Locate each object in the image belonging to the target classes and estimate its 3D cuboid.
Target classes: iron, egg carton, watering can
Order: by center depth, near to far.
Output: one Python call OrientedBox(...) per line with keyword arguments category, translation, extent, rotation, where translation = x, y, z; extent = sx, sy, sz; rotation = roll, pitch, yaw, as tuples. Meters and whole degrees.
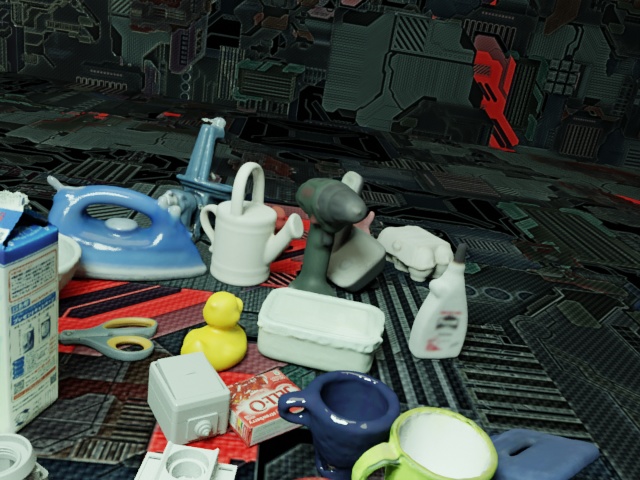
OrientedBox(category="iron", translation=(-0.303, -0.020, 0.898), extent=(0.259, 0.141, 0.118), rotation=(5, 21, -13))
OrientedBox(category="watering can", translation=(-0.113, -0.030, 0.936), extent=(0.173, 0.194, 0.101), rotation=(8, 21, -4))
OrientedBox(category="egg carton", translation=(0.181, 0.023, 1.107), extent=(0.107, 0.069, 0.149), rotation=(-5, 25, -34))

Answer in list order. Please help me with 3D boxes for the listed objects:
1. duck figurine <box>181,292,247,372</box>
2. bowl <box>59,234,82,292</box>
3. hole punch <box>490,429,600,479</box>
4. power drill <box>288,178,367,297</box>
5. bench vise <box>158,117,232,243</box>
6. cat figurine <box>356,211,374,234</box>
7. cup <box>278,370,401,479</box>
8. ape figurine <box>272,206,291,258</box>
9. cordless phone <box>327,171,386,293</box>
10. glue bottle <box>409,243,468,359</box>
OrientedBox(category="duck figurine", translation=(-0.129, 0.109, 0.718), extent=(0.077, 0.086, 0.105), rotation=(17, 22, 18))
OrientedBox(category="bowl", translation=(-0.411, 0.046, 0.771), extent=(0.167, 0.075, 0.167), rotation=(9, 21, -3))
OrientedBox(category="hole punch", translation=(0.198, 0.224, 0.556), extent=(0.109, 0.091, 0.100), rotation=(-8, 27, -39))
OrientedBox(category="power drill", translation=(0.008, 0.003, 0.882), extent=(0.076, 0.208, 0.229), rotation=(2, 22, -19))
OrientedBox(category="bench vise", translation=(-0.216, -0.111, 1.065), extent=(0.121, 0.220, 0.207), rotation=(10, 21, 0))
OrientedBox(category="cat figurine", translation=(0.050, -0.033, 1.125), extent=(0.128, 0.118, 0.067), rotation=(1, 22, -22))
OrientedBox(category="cup", translation=(0.013, 0.189, 0.558), extent=(0.118, 0.095, 0.091), rotation=(5, 21, -11))
OrientedBox(category="ape figurine", translation=(-0.086, -0.017, 1.058), extent=(0.078, 0.092, 0.076), rotation=(-4, 24, -31))
OrientedBox(category="cordless phone", translation=(0.057, -0.016, 0.987), extent=(0.094, 0.185, 0.147), rotation=(-5, 25, -33))
OrientedBox(category="glue bottle", translation=(0.177, 0.084, 0.796), extent=(0.078, 0.173, 0.037), rotation=(1, 22, -22))
